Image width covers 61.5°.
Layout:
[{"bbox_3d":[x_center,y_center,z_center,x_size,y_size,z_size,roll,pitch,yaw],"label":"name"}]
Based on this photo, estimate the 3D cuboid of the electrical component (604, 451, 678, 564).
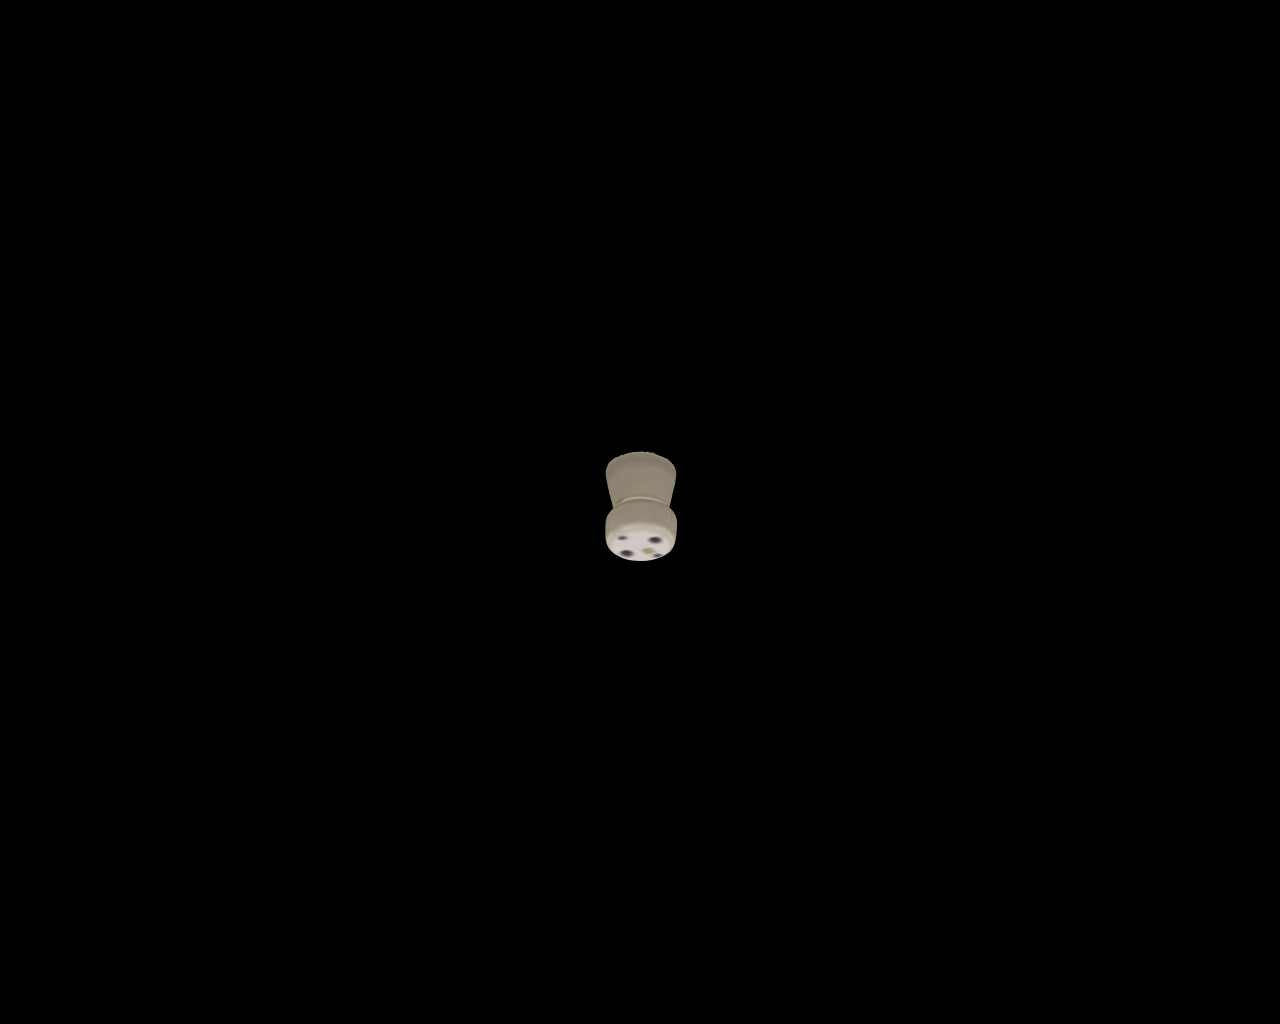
[{"bbox_3d":[0.001,-0.003,0.650,0.045,0.055,0.044,0,-33,0],"label":"electrical component"}]
